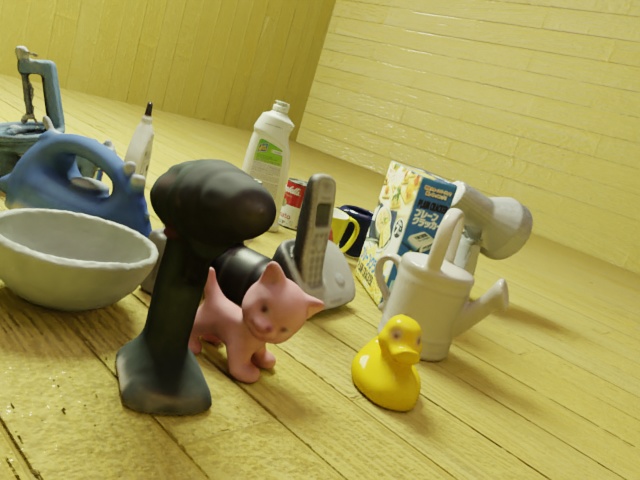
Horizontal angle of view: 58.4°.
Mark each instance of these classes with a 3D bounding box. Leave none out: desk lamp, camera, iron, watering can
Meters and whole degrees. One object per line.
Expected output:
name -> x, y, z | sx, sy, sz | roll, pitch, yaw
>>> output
desk lamp -> 0.275, 0.004, 1.075 | 0.204, 0.213, 0.117 | 11, 14, -27
camera -> -0.122, 0.027, 0.709 | 0.136, 0.101, 0.144 | 23, 14, 24
iron -> -0.308, -0.070, 0.780 | 0.257, 0.141, 0.119 | 22, 14, 20
watering can -> 0.159, 0.054, 0.756 | 0.173, 0.194, 0.101 | 18, 13, 2

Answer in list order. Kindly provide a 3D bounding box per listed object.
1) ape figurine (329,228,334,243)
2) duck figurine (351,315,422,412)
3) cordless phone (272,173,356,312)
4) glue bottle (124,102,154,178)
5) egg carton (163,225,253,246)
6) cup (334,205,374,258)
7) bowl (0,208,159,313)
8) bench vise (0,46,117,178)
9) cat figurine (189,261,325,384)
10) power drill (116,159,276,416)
ape figurine -> -0.004, 0.016, 0.932 | 0.076, 0.092, 0.078 | 24, 14, 28
duck figurine -> 0.080, 0.120, 0.614 | 0.077, 0.086, 0.104 | 15, 13, -11
cordless phone -> 0.007, 0.003, 0.791 | 0.093, 0.185, 0.148 | 24, 14, 27
glue bottle -> -0.366, -0.198, 1.176 | 0.037, 0.173, 0.078 | 17, 13, -2
egg carton -> -0.182, -0.026, 0.926 | 0.149, 0.069, 0.108 | 26, 15, 33
cup -> 0.062, -0.016, 1.150 | 0.118, 0.095, 0.091 | 10, 14, -28
bowl -> -0.257, 0.028, 0.587 | 0.167, 0.075, 0.167 | 17, 13, -4
bench vise -> -0.440, -0.188, 0.929 | 0.121, 0.220, 0.208 | 26, 15, 34
cat figurine -> -0.067, 0.070, 0.563 | 0.127, 0.118, 0.067 | 21, 13, 16
power drill -> -0.106, 0.030, 0.473 | 0.076, 0.208, 0.229 | 10, 14, -28
